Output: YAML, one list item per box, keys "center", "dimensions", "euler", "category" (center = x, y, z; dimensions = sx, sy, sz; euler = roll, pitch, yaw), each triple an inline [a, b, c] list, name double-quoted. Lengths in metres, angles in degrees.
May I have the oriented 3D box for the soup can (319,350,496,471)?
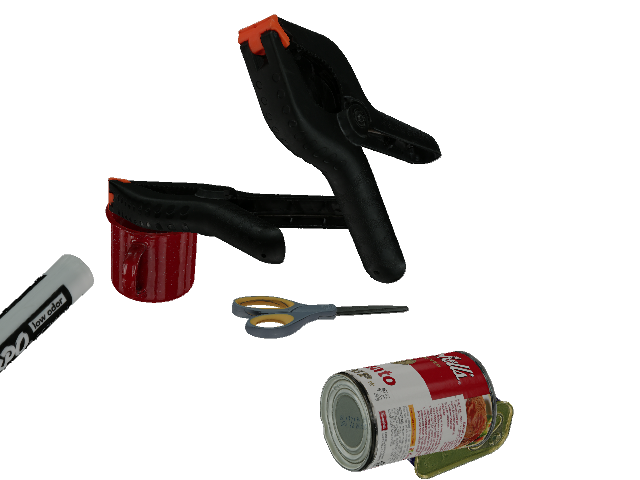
- center: [0.059, 0.116, 0.727]
  dimensions: [0.102, 0.068, 0.069]
  euler: [-6, 3, -30]
  category: "soup can"

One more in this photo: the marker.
- center: [-0.139, 0.049, 0.440]
  dimensions: [0.020, 0.020, 0.121]
  euler: [0, 36, 39]
  category: "marker"

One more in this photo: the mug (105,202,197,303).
- center: [-0.163, 0.012, 1.022]
  dimensions: [0.093, 0.081, 0.117]
  euler: [10, 30, 5]
  category: "mug"

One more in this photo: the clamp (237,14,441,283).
- center: [0.012, -0.057, 0.634]
  dimensions: [0.039, 0.120, 0.171]
  euler: [-25, -48, 35]
  category: "clamp"

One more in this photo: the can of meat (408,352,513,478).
- center: [0.102, 0.150, 0.934]
  dimensions: [0.101, 0.057, 0.084]
  euler: [-15, 36, -28]
  category: "can of meat"

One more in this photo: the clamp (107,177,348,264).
- center: [-0.079, -0.020, 0.809]
  dimensions: [0.210, 0.036, 0.164]
  euler: [8, 13, 19]
  category: "clamp"

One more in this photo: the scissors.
- center: [0.000, 0.087, 1.190]
  dimensions: [0.201, 0.016, 0.096]
  euler: [4, 22, 1]
  category: "scissors"
